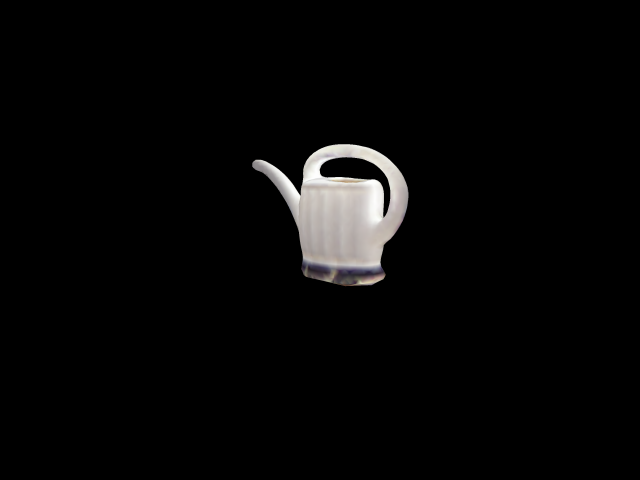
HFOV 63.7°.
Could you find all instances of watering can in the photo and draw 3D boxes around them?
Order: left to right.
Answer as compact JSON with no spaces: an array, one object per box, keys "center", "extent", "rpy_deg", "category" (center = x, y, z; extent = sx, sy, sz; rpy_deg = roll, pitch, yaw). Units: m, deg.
[{"center":[0.003,-0.043,0.850],"extent":[0.104,0.223,0.348],"rpy_deg":[-5,8,-43],"category":"watering can"}]
